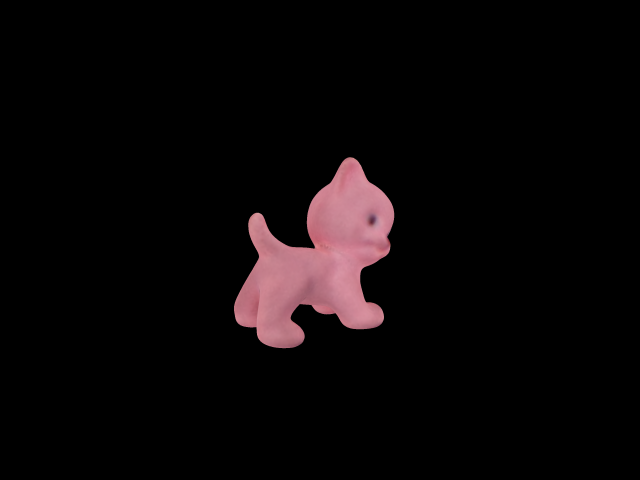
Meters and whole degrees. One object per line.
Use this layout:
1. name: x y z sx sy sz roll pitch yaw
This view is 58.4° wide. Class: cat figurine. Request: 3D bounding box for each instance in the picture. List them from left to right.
1. cat figurine: 0.004 0.001 0.400 0.128 0.118 0.067 -8 14 -35
